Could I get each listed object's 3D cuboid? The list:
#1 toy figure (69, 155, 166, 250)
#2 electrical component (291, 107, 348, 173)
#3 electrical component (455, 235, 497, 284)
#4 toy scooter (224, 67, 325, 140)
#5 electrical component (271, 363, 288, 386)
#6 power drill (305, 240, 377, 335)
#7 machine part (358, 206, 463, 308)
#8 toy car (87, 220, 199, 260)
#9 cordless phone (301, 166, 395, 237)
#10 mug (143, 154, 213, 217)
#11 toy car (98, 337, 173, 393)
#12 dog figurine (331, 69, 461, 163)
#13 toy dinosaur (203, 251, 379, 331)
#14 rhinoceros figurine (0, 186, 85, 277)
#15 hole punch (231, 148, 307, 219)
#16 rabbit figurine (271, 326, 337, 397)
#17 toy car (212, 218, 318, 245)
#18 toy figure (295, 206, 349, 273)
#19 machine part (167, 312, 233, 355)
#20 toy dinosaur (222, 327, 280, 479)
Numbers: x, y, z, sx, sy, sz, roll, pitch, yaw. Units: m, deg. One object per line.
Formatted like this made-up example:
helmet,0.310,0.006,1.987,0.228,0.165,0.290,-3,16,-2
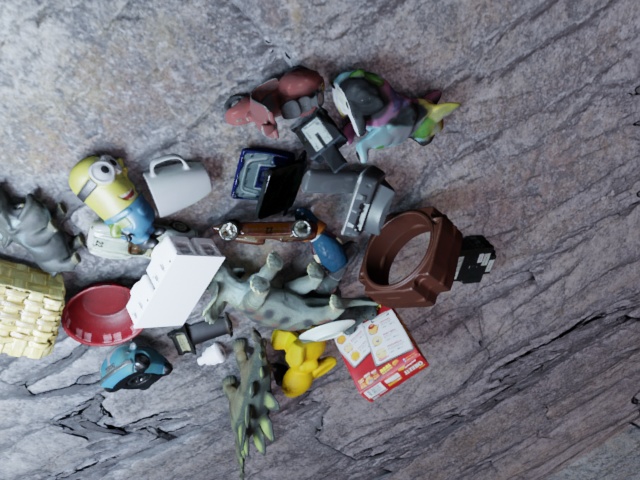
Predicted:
toy figure,-0.345,-0.060,0.912,0.089,0.082,0.180,-30,115,3
electrical component,0.011,-0.174,0.968,0.075,0.119,0.047,-41,168,13
electrical component,0.367,0.050,1.326,0.134,0.058,0.114,-2,128,-22
toy scooter,-0.065,-0.221,0.893,0.184,0.135,0.075,-23,129,-7
electrical component,-0.095,0.342,1.351,0.094,0.063,0.021,30,113,-36
power drill,0.046,0.124,1.236,0.232,0.086,0.207,-39,134,11
machine part,0.185,0.036,1.126,0.087,0.201,0.201,36,62,-31
toy car,-0.326,0.002,1.005,0.202,0.056,0.073,7,122,-26
cordless phone,0.043,-0.076,1.072,0.184,0.089,0.146,0,125,-25
mug,-0.250,-0.106,0.946,0.107,0.081,0.109,-22,131,-20
toy car,-0.393,0.254,1.135,0.109,0.103,0.161,-36,155,13
dog figurine,0.144,-0.245,0.985,0.219,0.109,0.191,-23,128,-10
toy dinosaur,-0.086,0.129,1.119,0.404,0.131,0.192,25,136,-26
rhinoceros figurine,-0.489,-0.017,0.919,0.112,0.073,0.190,-18,133,6
hole punch,-0.097,-0.112,1.007,0.116,0.092,0.142,-20,136,-50
rabbit figurine,-0.046,0.294,1.303,0.162,0.122,0.173,-3,108,-47
toy car,-0.105,-0.016,1.036,0.202,0.089,0.053,-2,97,-4
toy figure,-0.003,-0.002,1.115,0.154,0.058,0.064,52,53,-10
machine part,-0.263,0.211,1.203,0.139,0.039,0.084,-20,122,-5
toy dinosaur,-0.170,0.400,1.278,0.105,0.199,0.470,-2,124,-17
